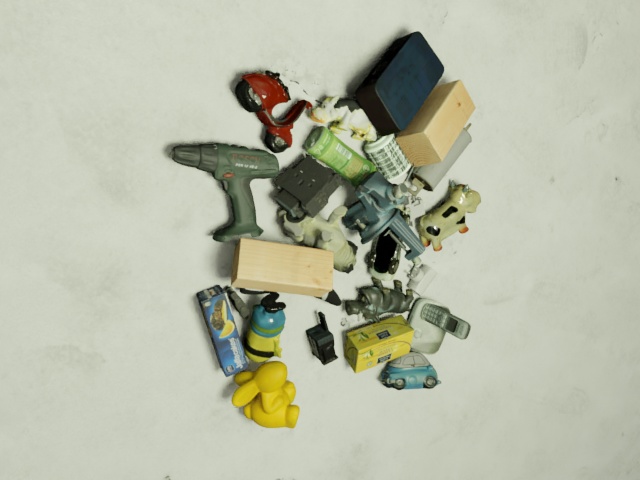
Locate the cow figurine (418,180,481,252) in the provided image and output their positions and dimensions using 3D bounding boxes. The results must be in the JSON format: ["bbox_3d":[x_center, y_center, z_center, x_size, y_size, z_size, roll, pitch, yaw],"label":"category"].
[{"bbox_3d":[0.342,-0.071,1.417,0.195,0.086,0.127,-33,121,-14],"label":"cow figurine"}]

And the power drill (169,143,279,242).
[{"bbox_3d":[-0.200,-0.103,1.149,0.232,0.086,0.207,-8,99,-27],"label":"power drill"}]

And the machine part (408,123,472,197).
[{"bbox_3d":[0.306,-0.209,1.363,0.079,0.079,0.243,42,82,-28],"label":"machine part"}]

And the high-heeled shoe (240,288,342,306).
[{"bbox_3d":[-0.066,0.126,1.267,0.248,0.086,0.145,42,84,-22],"label":"high-heeled shoe"}]

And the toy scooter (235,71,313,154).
[{"bbox_3d":[-0.089,-0.289,1.151,0.135,0.075,0.183,-39,120,-12],"label":"toy scooter"}]

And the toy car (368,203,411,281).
[{"bbox_3d":[0.175,0.003,1.353,0.056,0.074,0.201,-1,106,-62],"label":"toy car"}]

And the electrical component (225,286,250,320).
[{"bbox_3d":[-0.183,0.149,1.223,0.021,0.063,0.093,-33,116,-15],"label":"electrical component"}]

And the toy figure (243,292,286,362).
[{"bbox_3d":[-0.128,0.203,1.238,0.089,0.082,0.180,4,127,-10],"label":"toy figure"}]

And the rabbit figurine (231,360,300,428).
[{"bbox_3d":[-0.124,0.350,1.273,0.162,0.122,0.173,6,125,-3],"label":"rabbit figurine"}]

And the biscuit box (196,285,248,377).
[{"bbox_3d":[-0.221,0.207,1.221,0.059,0.063,0.202,-21,111,-19],"label":"biscuit box"}]

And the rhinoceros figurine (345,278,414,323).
[{"bbox_3d":[0.152,0.159,1.390,0.190,0.073,0.112,-1,116,-29],"label":"rhinoceros figurine"}]

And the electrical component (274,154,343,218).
[{"bbox_3d":[-0.032,-0.114,1.195,0.134,0.115,0.058,-47,146,-11],"label":"electrical component"}]

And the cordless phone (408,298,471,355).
[{"bbox_3d":[0.319,0.247,1.426,0.088,0.184,0.146,16,96,-33],"label":"cordless phone"}]

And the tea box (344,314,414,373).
[{"bbox_3d":[0.153,0.269,1.400,0.170,0.068,0.098,-17,133,-21],"label":"tea box"}]

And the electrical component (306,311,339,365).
[{"bbox_3d":[0.002,0.241,1.332,0.048,0.075,0.119,-23,116,-20],"label":"electrical component"}]

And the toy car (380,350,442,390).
[{"bbox_3d":[0.246,0.356,1.475,0.162,0.109,0.103,3,79,-15],"label":"toy car"}]

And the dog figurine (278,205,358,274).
[{"bbox_3d":[-0.003,0.000,1.269,0.121,0.173,0.190,-51,151,-22],"label":"dog figurine"}]

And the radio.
[{"bbox_3d":[0.185,-0.361,1.235,0.131,0.073,0.229,47,62,-26],"label":"radio"}]

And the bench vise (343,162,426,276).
[{"bbox_3d":[0.167,-0.040,1.246,0.240,0.223,0.129,48,44,-6],"label":"bench vise"}]

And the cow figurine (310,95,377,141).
[{"bbox_3d":[0.059,-0.290,1.227,0.167,0.068,0.098,14,91,-32],"label":"cow figurine"}]
